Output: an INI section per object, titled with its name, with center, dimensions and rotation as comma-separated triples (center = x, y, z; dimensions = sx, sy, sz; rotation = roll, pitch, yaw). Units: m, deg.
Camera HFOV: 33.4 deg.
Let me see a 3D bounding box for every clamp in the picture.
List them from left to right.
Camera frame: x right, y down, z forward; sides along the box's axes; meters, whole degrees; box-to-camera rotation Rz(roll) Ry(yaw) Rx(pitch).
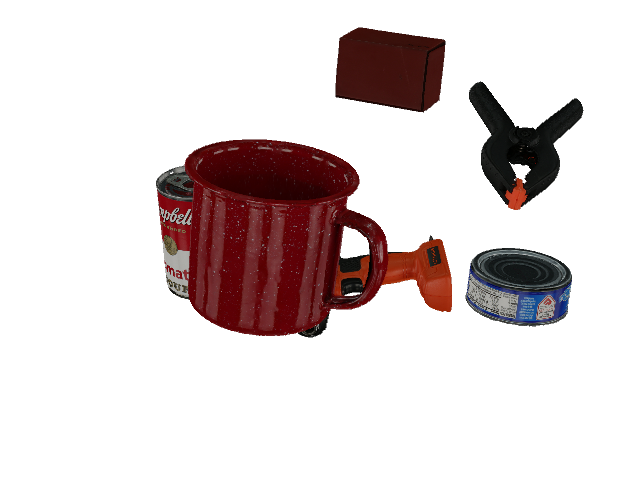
[clamp]
center = 0.197, -0.103, 1.094
dimensions = 0.120, 0.039, 0.171
rotation = 13, 45, 15

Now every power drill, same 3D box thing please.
[power drill]
center = 0.056, 0.051, 1.238
dimensions = 0.187, 0.057, 0.184
rotation = -2, 28, 2

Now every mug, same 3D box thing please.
[mug]
center = -0.018, 0.002, 0.575
dimensions = 0.117, 0.081, 0.093
rotation = 16, 26, 19

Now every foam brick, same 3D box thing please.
[foam brick]
center = 0.057, -0.141, 0.876
dimensions = 0.078, 0.051, 0.052
rotation = 13, 24, 19

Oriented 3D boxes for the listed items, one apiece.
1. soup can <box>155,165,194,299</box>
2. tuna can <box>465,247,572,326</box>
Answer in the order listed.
[soup can]
center = -0.106, -0.007, 0.936
dimensions = 0.068, 0.102, 0.068
rotation = -1, 29, 0
[tuna can]
center = 0.166, 0.037, 0.892
dimensions = 0.086, 0.034, 0.086
rotation = 3, 23, -1
